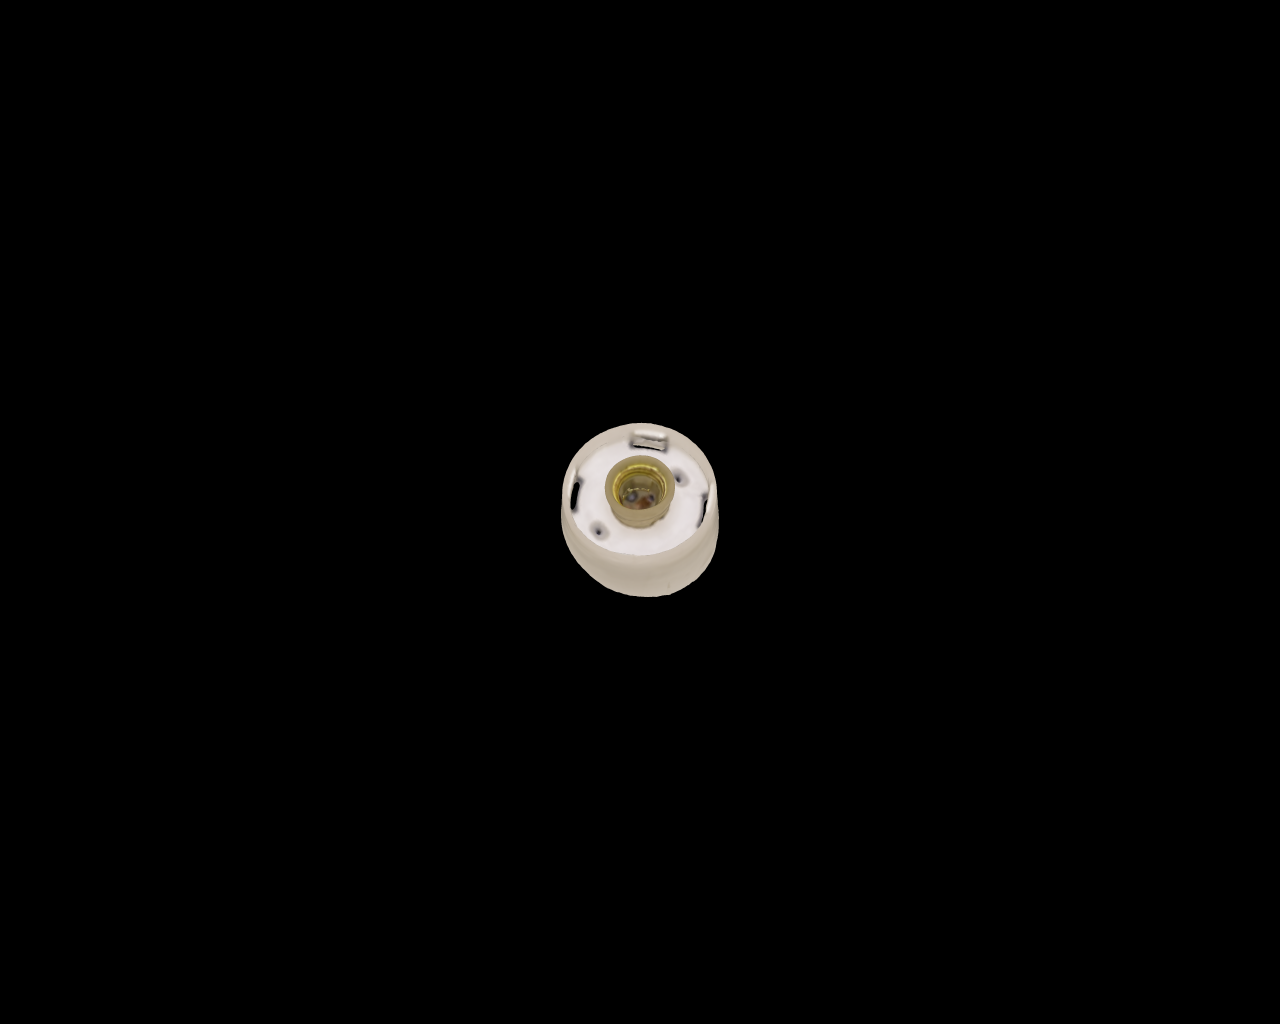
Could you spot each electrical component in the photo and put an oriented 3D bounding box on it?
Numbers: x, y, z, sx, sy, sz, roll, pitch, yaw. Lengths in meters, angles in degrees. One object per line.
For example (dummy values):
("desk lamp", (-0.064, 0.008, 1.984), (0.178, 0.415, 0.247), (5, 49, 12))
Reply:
("electrical component", (0.001, -0.003, 0.650), (0.099, 0.099, 0.064), (0, -25, 0))
